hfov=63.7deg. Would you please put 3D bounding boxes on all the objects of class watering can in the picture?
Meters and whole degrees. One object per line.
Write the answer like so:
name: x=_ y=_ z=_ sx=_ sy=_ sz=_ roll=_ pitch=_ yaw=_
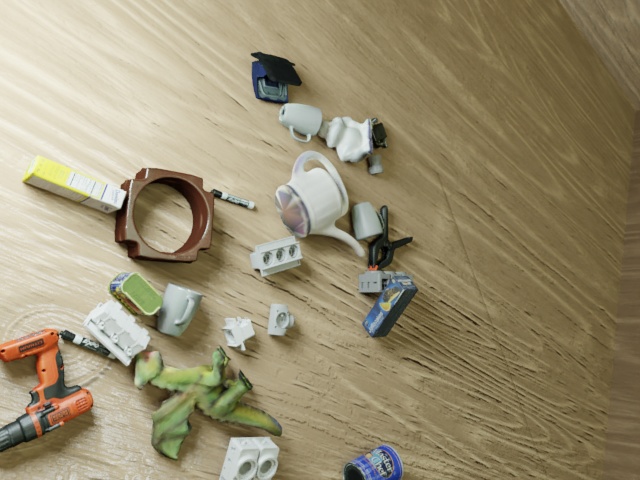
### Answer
watering can: x=0.004 y=-0.072 z=1.422 sx=0.227 sy=0.103 sz=0.345 roll=-30 pitch=101 yaw=-36

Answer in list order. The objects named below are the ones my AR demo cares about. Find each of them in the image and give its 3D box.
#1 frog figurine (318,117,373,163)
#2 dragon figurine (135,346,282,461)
frog figurine: x=0.073 y=-0.300 z=1.536 sx=0.159 sy=0.123 sz=0.137 roll=1 pitch=91 yaw=-2
dragon figurine: x=-0.266 y=0.384 z=1.161 sx=0.245 sy=0.122 sz=0.405 roll=-38 pitch=111 yaw=-18
